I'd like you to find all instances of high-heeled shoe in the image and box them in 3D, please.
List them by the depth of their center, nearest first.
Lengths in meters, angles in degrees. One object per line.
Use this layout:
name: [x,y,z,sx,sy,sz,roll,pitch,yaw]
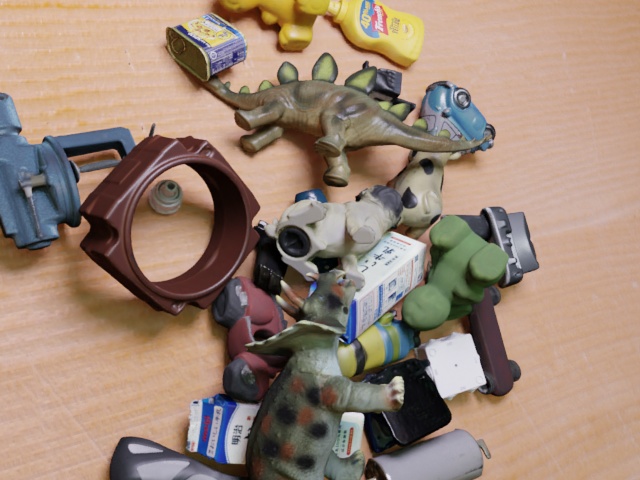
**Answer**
high-heeled shoe: [-0.146,0.309,0.708,0.248,0.086,0.145,4,41,-41]

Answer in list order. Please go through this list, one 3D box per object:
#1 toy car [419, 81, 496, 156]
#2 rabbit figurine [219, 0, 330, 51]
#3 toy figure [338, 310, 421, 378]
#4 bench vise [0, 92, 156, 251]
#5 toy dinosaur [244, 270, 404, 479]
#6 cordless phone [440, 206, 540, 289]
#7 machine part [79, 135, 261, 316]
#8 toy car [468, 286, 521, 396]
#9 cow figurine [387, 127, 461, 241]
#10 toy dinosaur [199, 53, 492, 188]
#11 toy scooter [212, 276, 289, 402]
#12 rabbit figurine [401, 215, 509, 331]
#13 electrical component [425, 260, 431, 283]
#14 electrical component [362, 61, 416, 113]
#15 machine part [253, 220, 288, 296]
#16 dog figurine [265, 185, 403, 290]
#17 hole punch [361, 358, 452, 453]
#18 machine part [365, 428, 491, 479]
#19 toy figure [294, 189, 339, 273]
toy car: [0.241,-0.209,0.998,0.103,0.109,0.161,-46,109,-5]
rabbit figurine: [-0.087,-0.418,0.893,0.173,0.122,0.162,-5,73,-24]
toy figure: [0.074,0.159,0.818,0.180,0.089,0.082,-10,75,-23]
bench vise: [-0.339,-0.109,0.693,0.240,0.129,0.223,-20,80,-35]
toy dinosaur: [-0.022,0.237,0.651,0.192,0.131,0.404,17,91,0]
cordless phone: [0.284,0.013,0.929,0.184,0.089,0.146,-2,75,-40]
machine part: [-0.186,-0.020,0.703,0.201,0.087,0.201,-55,134,-22]
toy car: [0.286,0.168,0.930,0.089,0.053,0.202,-12,85,-32]
cow figurine: [0.175,-0.105,0.912,0.085,0.127,0.195,29,48,-18]
toy dinosaur: [0.034,-0.194,0.855,0.472,0.105,0.198,21,64,3]
toy scooter: [-0.077,0.137,0.756,0.135,0.075,0.184,10,51,-33]
rabbit figurine: [0.188,0.068,0.827,0.170,0.159,0.121,-45,67,-3]
electrical component: [0.229,0.048,0.946,0.078,0.045,0.102,51,62,-36]
electrical component: [0.117,-0.267,0.965,0.119,0.075,0.048,11,72,-16]
machine part: [-0.070,0.023,0.794,0.084,0.039,0.139,30,29,-19]
dog figurine: [0.028,-0.031,0.802,0.172,0.121,0.190,25,33,5]
hole punch: [0.119,0.254,0.823,0.142,0.092,0.116,-14,63,-26]
machine part: [0.158,0.344,0.811,0.243,0.079,0.079,-9,79,-25]
toy figure: [0.000,-0.003,0.849,0.058,0.064,0.154,-3,79,-65]
